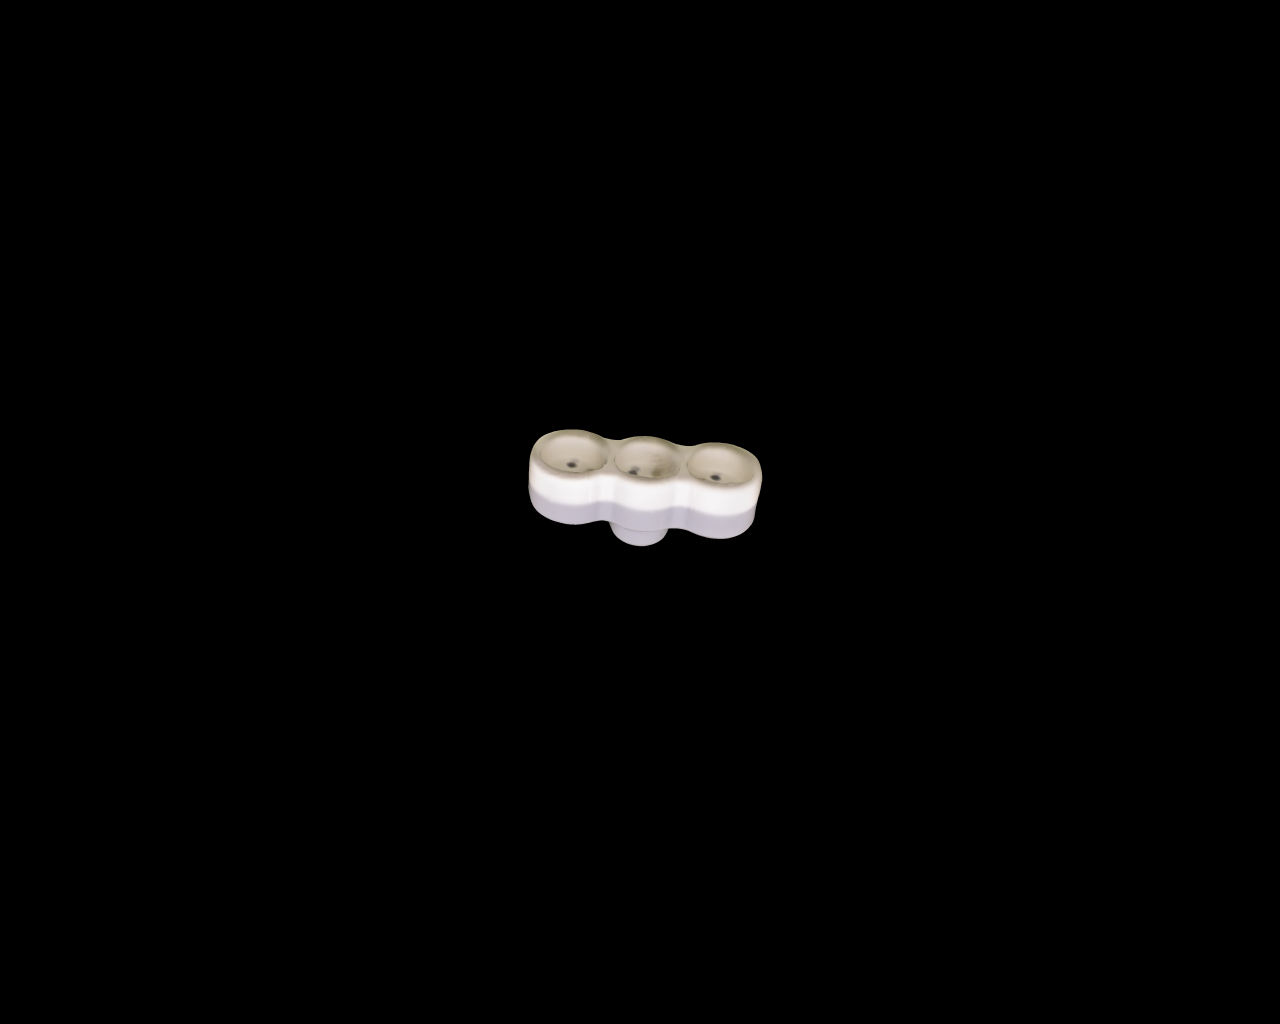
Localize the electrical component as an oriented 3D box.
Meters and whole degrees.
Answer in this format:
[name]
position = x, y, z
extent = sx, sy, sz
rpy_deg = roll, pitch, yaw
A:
[electrical component]
position = 0.001, -0.003, 0.650
extent = 0.138, 0.073, 0.052
rpy_deg = 5, 37, -4
